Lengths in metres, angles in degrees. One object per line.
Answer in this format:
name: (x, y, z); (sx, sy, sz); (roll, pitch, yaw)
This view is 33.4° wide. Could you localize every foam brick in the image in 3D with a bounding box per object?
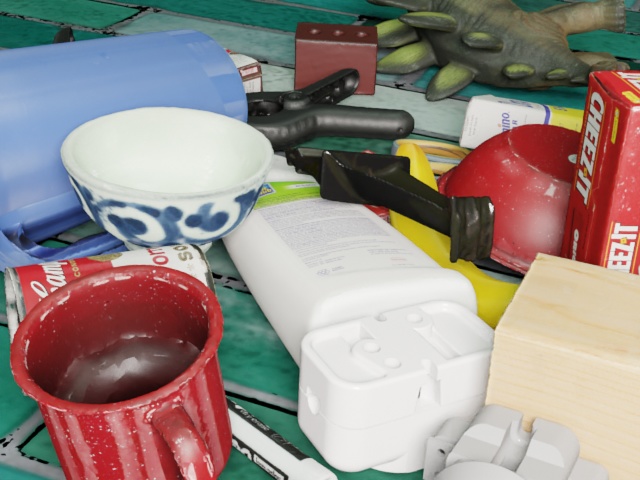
foam brick: (0.015, -0.169, 0.994); (0.078, 0.051, 0.053); (3, 28, 1)

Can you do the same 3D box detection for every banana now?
banana: (0.082, 0.007, 0.655); (0.037, 0.070, 0.198); (29, 13, -34)

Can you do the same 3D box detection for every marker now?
marker: (-0.039, 0.094, 0.529); (0.020, 0.020, 0.121); (-21, 37, -38)

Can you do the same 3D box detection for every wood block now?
wood block: (0.187, 0.084, 0.493); (0.206, 0.091, 0.090); (13, 29, 20)

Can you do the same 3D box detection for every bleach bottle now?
bleach bottle: (-0.004, 0.001, 0.664); (0.102, 0.068, 0.251); (-5, 26, -20)

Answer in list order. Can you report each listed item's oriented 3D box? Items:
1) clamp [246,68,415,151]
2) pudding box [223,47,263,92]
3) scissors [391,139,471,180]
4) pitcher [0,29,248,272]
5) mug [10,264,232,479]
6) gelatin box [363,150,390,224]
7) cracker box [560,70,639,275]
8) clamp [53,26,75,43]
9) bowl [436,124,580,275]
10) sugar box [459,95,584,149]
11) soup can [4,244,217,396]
clamp: (-0.019, -0.109, 0.892); (0.171, 0.039, 0.120); (-5, 25, -13)
pudding box: (-0.119, -0.146, 0.953); (0.089, 0.039, 0.114); (-24, 35, -36)
scissors: (0.143, -0.045, 0.809); (0.202, 0.016, 0.096); (14, 27, 21)
pitcher: (-0.159, -0.066, 0.721); (0.145, 0.149, 0.242); (0, 16, 43)
mug: (-0.078, 0.077, 0.479); (0.093, 0.081, 0.117); (-27, 43, -25)
gelatin box: (0.035, -0.031, 0.759); (0.073, 0.030, 0.089); (-19, 35, -34)
cracker box: (0.248, -0.009, 0.594); (0.213, 0.164, 0.072); (-1, 26, -7)
clamp: (-0.192, -0.120, 0.862); (0.165, 0.036, 0.209); (5, 36, 22)
bowl: (0.161, -0.033, 0.717); (0.162, 0.055, 0.162); (11, 31, -7)
sugar box: (0.205, -0.078, 0.828); (0.176, 0.048, 0.093); (15, 13, 17)
soup can: (-0.112, 0.041, 0.571); (0.102, 0.068, 0.069); (-8, 30, -21)
